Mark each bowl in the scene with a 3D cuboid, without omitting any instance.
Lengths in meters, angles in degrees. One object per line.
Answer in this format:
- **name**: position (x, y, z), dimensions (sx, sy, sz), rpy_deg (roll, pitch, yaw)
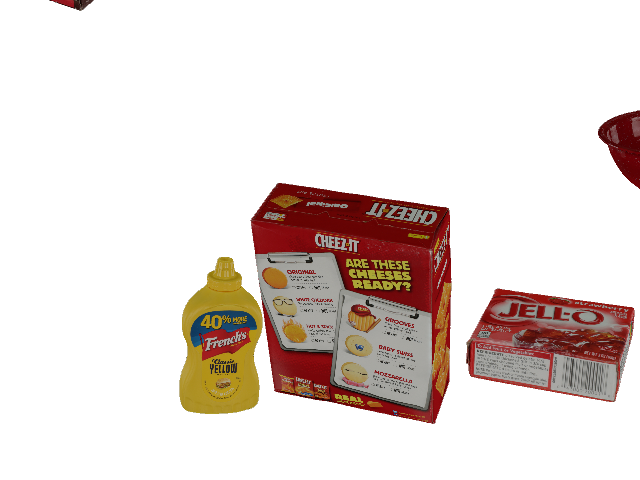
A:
- **bowl**: position (0.336, -0.076, 0.973), dimensions (0.162, 0.055, 0.162), rpy_deg (-5, 22, 2)

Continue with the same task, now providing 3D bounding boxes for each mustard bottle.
- **mustard bottle**: position (-0.118, 0.111, 1.278), dimensions (0.096, 0.192, 0.058), rpy_deg (0, 20, -13)

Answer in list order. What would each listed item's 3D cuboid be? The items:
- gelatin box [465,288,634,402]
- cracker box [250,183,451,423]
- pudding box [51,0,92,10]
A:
- **gelatin box**: position (0.141, 0.061, 0.649), dimensions (0.089, 0.030, 0.073), rpy_deg (8, 25, 20)
- **cracker box**: position (0.034, 0.059, 0.976), dimensions (0.164, 0.214, 0.072), rpy_deg (9, 40, 18)
- **pudding box**: position (-0.195, -0.223, 0.804), dimensions (0.090, 0.039, 0.113), rpy_deg (19, 38, 6)
